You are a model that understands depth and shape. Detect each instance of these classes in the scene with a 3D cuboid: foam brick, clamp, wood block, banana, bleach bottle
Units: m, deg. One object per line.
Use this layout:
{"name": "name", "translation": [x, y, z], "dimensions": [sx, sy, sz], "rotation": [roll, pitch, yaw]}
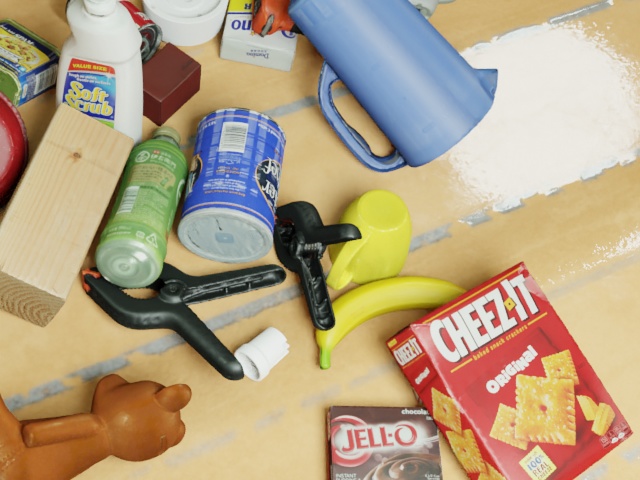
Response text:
{"name": "foam brick", "translation": [-0.184, -0.184, 1.262], "dimensions": [0.053, 0.051, 0.078], "rotation": [36, 61, 11]}
{"name": "clamp", "translation": [-0.149, 0.070, 1.106], "dimensions": [0.210, 0.036, 0.164], "rotation": [8, 39, 3]}
{"name": "wood block", "translation": [-0.280, -0.026, 1.116], "dimensions": [0.090, 0.090, 0.206], "rotation": [27, 57, -16]}
{"name": "banana", "translation": [0.070, 0.076, 1.160], "dimensions": [0.197, 0.037, 0.069], "rotation": [-23, 78, -20]}
{"name": "bleach bottle", "translation": [-0.238, -0.178, 1.132], "dimensions": [0.102, 0.251, 0.068], "rotation": [24, 58, 5]}
{"name": "clamp", "translation": [-0.007, 0.001, 1.139], "dimensions": [0.039, 0.120, 0.172], "rotation": [8, 32, -34]}

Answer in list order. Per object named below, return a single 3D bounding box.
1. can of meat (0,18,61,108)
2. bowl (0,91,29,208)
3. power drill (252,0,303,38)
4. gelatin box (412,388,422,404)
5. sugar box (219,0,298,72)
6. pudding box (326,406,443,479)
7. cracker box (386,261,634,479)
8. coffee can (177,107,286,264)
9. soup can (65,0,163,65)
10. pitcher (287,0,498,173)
{"name": "can of meat", "translation": [-0.358, -0.201, 1.225], "dimensions": [0.102, 0.057, 0.083], "rotation": [32, 39, 10]}
{"name": "bowl", "translation": [-0.376, -0.096, 1.122], "dimensions": [0.161, 0.055, 0.162], "rotation": [-3, 96, -34]}
{"name": "power drill", "translation": [0.013, -0.303, 1.312], "dimensions": [0.187, 0.057, 0.184], "rotation": [8, 67, -15]}
{"name": "gelatin box", "translation": [0.136, 0.130, 1.140], "dimensions": [0.089, 0.030, 0.073], "rotation": [-9, 61, -18]}
{"name": "sugar box", "translation": [-0.068, -0.300, 1.354], "dimensions": [0.093, 0.048, 0.176], "rotation": [10, 57, -6]}
{"name": "pudding box", "translation": [0.064, 0.215, 1.072], "dimensions": [0.113, 0.039, 0.090], "rotation": [3, 58, -8]}
{"name": "cracker box", "translation": [0.194, 0.150, 1.083], "dimensions": [0.164, 0.072, 0.214], "rotation": [-26, 79, -29]}
{"name": "coffee can", "translation": [-0.095, -0.059, 1.173], "dimensions": [0.102, 0.103, 0.140], "rotation": [9, 58, -4]}
{"name": "soup can", "translation": [-0.249, -0.261, 1.288], "dimensions": [0.102, 0.068, 0.068], "rotation": [42, 62, 16]}
{"name": "pitcher", "translation": [0.071, -0.203, 1.223], "dimensions": [0.242, 0.145, 0.149], "rotation": [46, 61, -13]}
